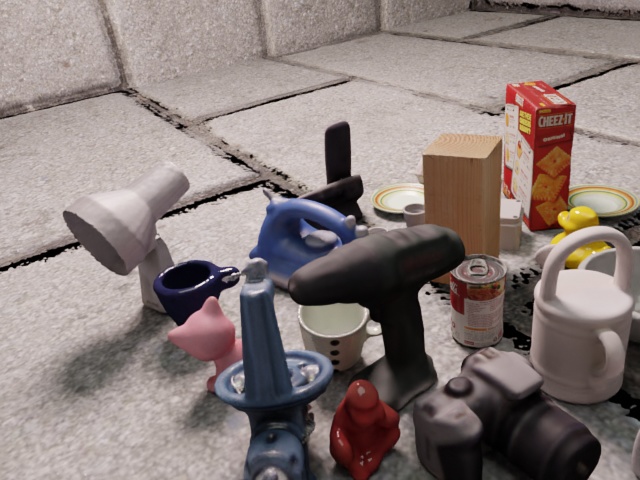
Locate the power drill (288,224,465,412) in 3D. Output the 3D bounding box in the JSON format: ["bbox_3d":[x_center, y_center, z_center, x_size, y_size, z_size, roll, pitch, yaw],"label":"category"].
[{"bbox_3d":[0.072,0.084,0.633,0.230,0.209,0.075,-27,34,-32],"label":"power drill"}]

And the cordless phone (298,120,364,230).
[{"bbox_3d":[0.006,-0.118,1.045,0.148,0.185,0.093,-26,33,-30],"label":"cordless phone"}]

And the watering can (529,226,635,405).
[{"bbox_3d":[0.280,0.069,0.626,0.101,0.194,0.172,-18,30,-18],"label":"watering can"}]

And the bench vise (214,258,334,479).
[{"bbox_3d":[-0.036,0.139,0.544,0.122,0.220,0.206,-16,29,-15],"label":"bench vise"}]

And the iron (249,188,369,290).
[{"bbox_3d":[0.008,0.003,0.868,0.257,0.142,0.119,15,35,35],"label":"iron"}]

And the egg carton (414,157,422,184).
[{"bbox_3d":[0.271,-0.144,1.153,0.151,0.069,0.107,-23,32,-26],"label":"egg carton"}]

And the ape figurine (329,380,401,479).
[{"bbox_3d":[0.043,0.183,0.580,0.078,0.092,0.076,-11,28,-6],"label":"ape figurine"}]

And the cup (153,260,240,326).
[{"bbox_3d":[-0.165,0.085,0.807,0.118,0.095,0.091,-13,29,-10],"label":"cup"}]

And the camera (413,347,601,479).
[{"bbox_3d":[0.182,0.178,0.548,0.143,0.101,0.136,-22,32,-25],"label":"camera"}]

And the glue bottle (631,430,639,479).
[{"bbox_3d":[0.316,0.153,0.484,0.037,0.173,0.077,-21,31,-24],"label":"glue bottle"}]

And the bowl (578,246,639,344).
[{"bbox_3d":[0.403,0.078,0.706,0.167,0.075,0.167,-6,28,3],"label":"bowl"}]

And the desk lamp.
[{"bbox_3d":[-0.251,0.001,0.857,0.117,0.214,0.204,16,36,37],"label":"desk lamp"}]

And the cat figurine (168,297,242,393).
[{"bbox_3d":[-0.112,0.125,0.697,0.127,0.118,0.067,-1,29,11],"label":"cat figurine"}]

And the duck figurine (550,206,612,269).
[{"bbox_3d":[0.392,-0.006,0.852,0.078,0.086,0.104,-17,30,-18],"label":"duck figurine"}]
